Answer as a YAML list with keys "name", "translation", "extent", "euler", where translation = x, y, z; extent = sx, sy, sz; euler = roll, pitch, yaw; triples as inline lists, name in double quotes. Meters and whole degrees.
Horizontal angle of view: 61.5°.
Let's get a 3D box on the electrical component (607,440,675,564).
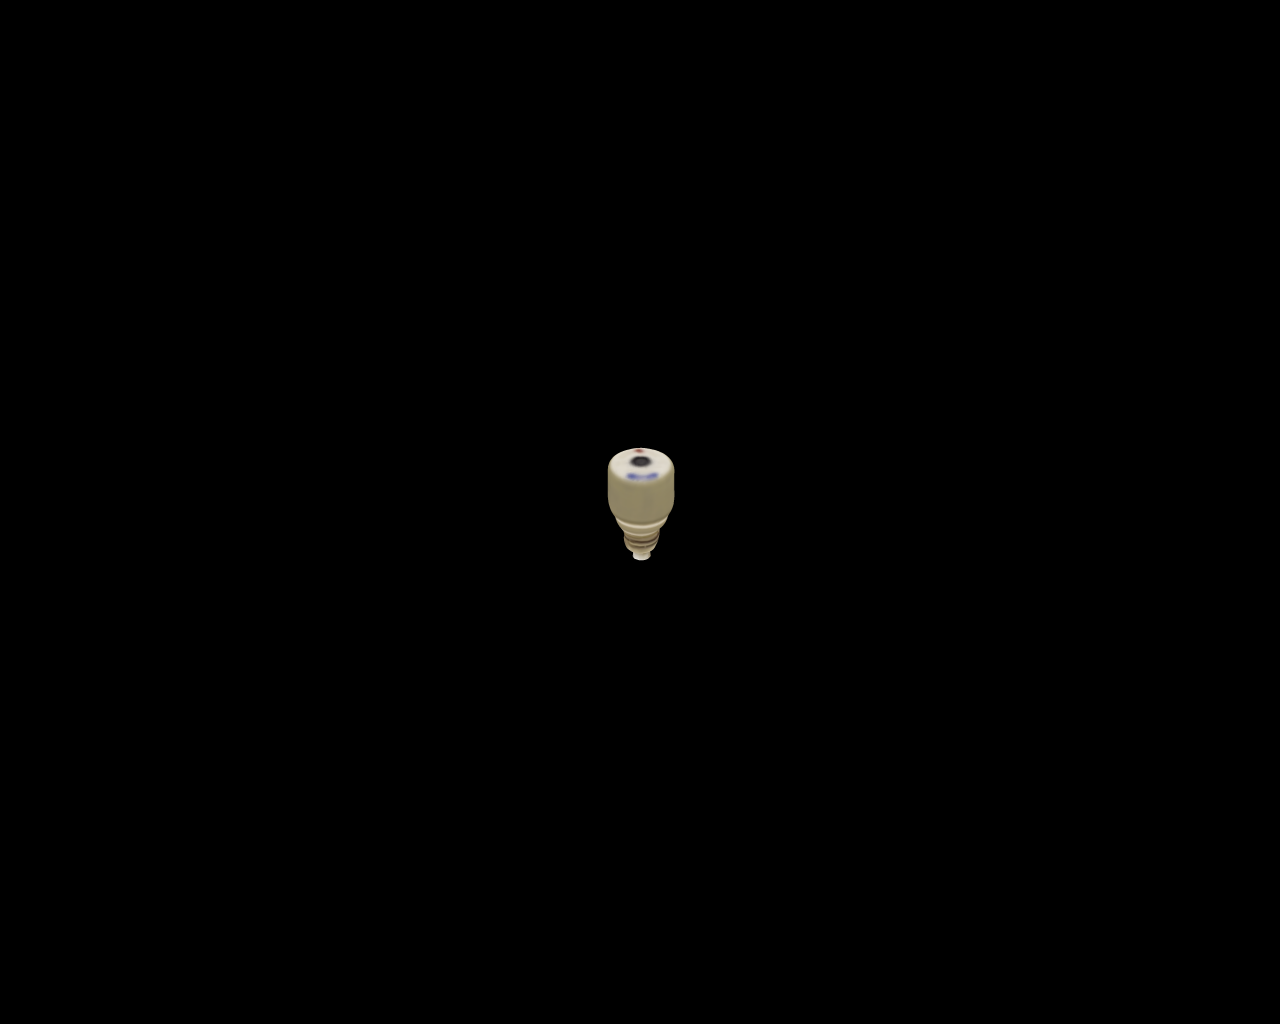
- name: "electrical component"
  translation: [0.001, -0.003, 0.650]
  extent: [0.040, 0.078, 0.040]
  euler: [0, 36, 0]
